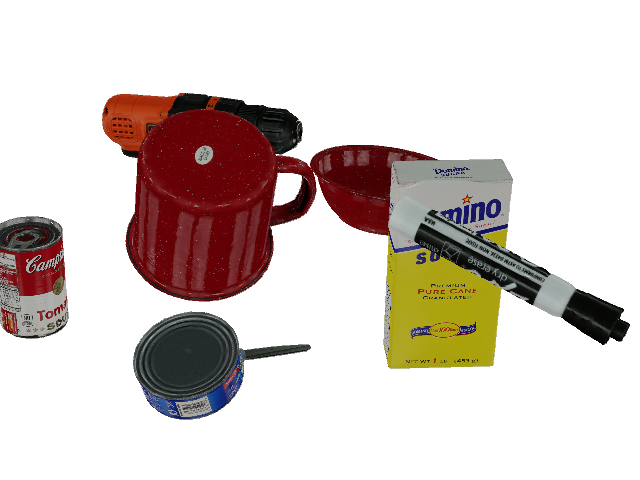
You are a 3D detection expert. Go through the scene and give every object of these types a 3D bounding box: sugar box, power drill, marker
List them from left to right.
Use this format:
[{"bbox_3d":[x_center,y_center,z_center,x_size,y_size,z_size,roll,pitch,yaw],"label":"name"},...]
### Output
[{"bbox_3d":[-0.104,-0.045,0.986,0.184,0.188,0.057,7,30,15],"label":"power drill"},{"bbox_3d":[0.102,0.022,0.877,0.093,0.176,0.048,-2,30,-3],"label":"sugar box"},{"bbox_3d":[0.087,0.014,0.500,0.121,0.020,0.020,29,10,18],"label":"marker"}]

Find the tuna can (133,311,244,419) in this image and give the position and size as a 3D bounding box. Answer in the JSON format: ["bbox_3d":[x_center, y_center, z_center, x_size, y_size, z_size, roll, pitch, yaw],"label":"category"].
[{"bbox_3d":[-0.105,0.101,0.859,0.086,0.086,0.034,0,-42,9],"label":"tuna can"}]

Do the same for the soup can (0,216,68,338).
[{"bbox_3d":[-0.285,0.037,1.049,0.068,0.102,0.068,2,28,-1],"label":"soup can"}]

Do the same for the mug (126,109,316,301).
[{"bbox_3d":[-0.058,-0.025,0.645,0.117,0.093,0.082,-6,-36,-15],"label":"mug"}]

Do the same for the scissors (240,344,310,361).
[{"bbox_3d":[-0.099,0.139,1.191,0.201,0.016,0.096,3,25,-15],"label":"scissors"}]

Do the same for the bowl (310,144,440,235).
[{"bbox_3d":[0.067,-0.048,1.110,0.162,0.055,0.162,6,23,-3],"label":"bowl"}]
